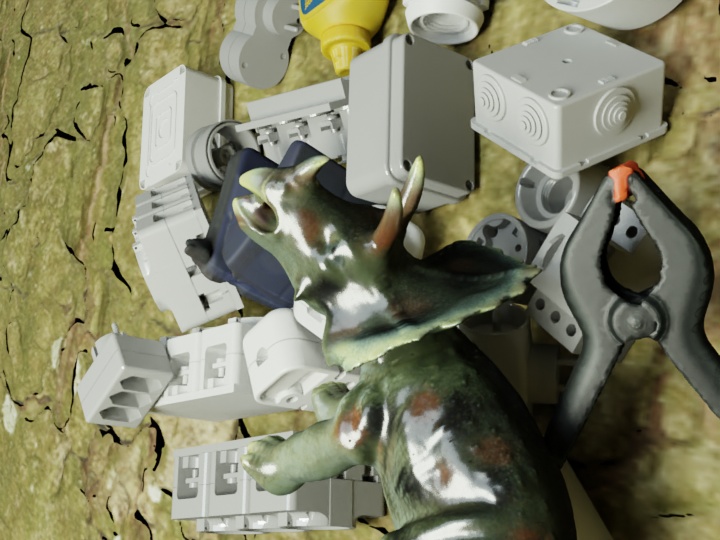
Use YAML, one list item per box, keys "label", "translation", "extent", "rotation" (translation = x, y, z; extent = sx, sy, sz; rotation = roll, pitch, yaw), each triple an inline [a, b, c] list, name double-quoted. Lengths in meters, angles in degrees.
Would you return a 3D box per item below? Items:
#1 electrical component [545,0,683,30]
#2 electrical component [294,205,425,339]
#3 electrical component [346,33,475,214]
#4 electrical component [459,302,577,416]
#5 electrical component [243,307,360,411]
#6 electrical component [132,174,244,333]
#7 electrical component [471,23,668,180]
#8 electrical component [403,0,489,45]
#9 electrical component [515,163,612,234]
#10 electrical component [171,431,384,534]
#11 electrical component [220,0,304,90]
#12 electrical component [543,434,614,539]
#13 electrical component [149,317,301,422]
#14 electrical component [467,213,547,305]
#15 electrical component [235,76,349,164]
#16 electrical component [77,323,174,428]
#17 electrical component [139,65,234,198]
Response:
- label: "electrical component"
  translation: [0.166, -0.202, 0.668]
  extent: [0.108, 0.060, 0.108]
  rotation: [-18, 66, 45]
- label: "electrical component"
  translation: [0.000, 0.000, 0.759]
  extent: [0.054, 0.095, 0.059]
  rotation: [35, 144, 22]
- label: "electrical component"
  translation: [0.038, -0.104, 0.775]
  extent: [0.057, 0.078, 0.113]
  rotation: [-17, 66, 49]
- label: "electrical component"
  translation: [0.102, 0.063, 0.665]
  extent: [0.079, 0.044, 0.077]
  rotation: [2, 116, 15]
- label: "electrical component"
  translation: [-0.036, 0.065, 0.795]
  extent: [0.054, 0.095, 0.059]
  rotation: [-42, 50, 33]
- label: "electrical component"
  translation: [-0.150, -0.016, 0.905]
  extent: [0.150, 0.062, 0.089]
  rotation: [-128, 16, -71]
- label: "electrical component"
  translation: [0.126, -0.107, 0.656]
  extent: [0.100, 0.100, 0.048]
  rotation: [42, 148, 47]
- label: "electrical component"
  translation: [0.064, -0.203, 0.791]
  extent: [0.078, 0.058, 0.057]
  rotation: [-9, 69, 47]
- label: "electrical component"
  translation: [0.131, -0.045, 0.672]
  extent: [0.055, 0.047, 0.055]
  rotation: [-18, 66, 45]
- label: "electrical component"
  translation: [-0.063, 0.162, 0.801]
  extent: [0.150, 0.089, 0.061]
  rotation: [-17, 66, 46]
- label: "electrical component"
  translation: [-0.072, -0.228, 0.960]
  extent: [0.074, 0.052, 0.138]
  rotation: [28, 100, 49]
- label: "electrical component"
  translation: [0.090, 0.169, 0.647]
  extent: [0.108, 0.056, 0.108]
  rotation: [-50, 46, 27]
- label: "electrical component"
  translation: [-0.110, 0.082, 0.879]
  extent: [0.150, 0.089, 0.061]
  rotation: [-16, 67, 46]
- label: "electrical component"
  translation: [0.101, -0.005, 0.694]
  extent: [0.055, 0.047, 0.055]
  rotation: [-18, 65, 45]
- label: "electrical component"
  translation: [-0.031, -0.117, 0.864]
  extent: [0.121, 0.079, 0.063]
  rotation: [-3, 105, 49]
- label: "electrical component"
  translation: [-0.195, 0.076, 0.871]
  extent: [0.065, 0.047, 0.076]
  rotation: [-53, 45, 25]
- label: "electrical component"
  translation: [-0.166, -0.129, 1.035]
  extent: [0.078, 0.057, 0.113]
  rotation: [-19, 64, 45]
